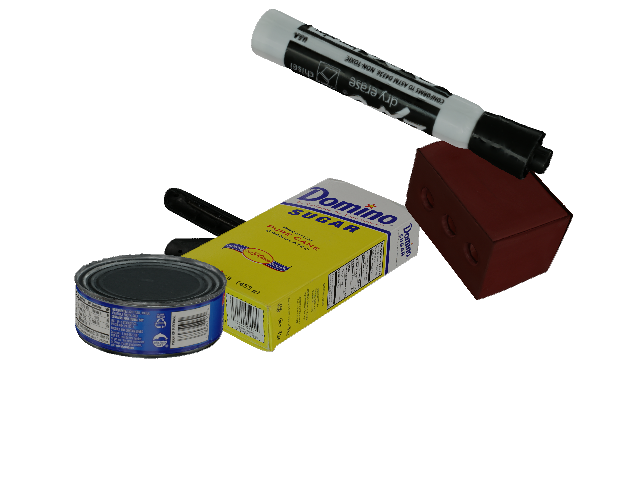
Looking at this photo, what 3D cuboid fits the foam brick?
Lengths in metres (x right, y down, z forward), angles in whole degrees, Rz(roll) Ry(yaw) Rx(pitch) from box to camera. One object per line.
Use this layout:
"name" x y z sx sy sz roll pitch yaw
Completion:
"foam brick" 0.092 -0.016 0.595 0.051 0.078 0.053 -21 -35 -22

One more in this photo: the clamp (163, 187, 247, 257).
"clamp" -0.063 0.010 1.063 0.210 0.036 0.164 18 19 -7

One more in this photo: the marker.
"marker" 0.029 -0.054 0.396 0.121 0.020 0.020 27 8 16

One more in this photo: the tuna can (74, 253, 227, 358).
"tuna can" -0.097 0.036 0.610 0.086 0.034 0.086 4 17 -1

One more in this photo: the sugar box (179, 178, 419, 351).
"sugar box" -0.013 0.011 0.786 0.093 0.048 0.175 24 40 32
